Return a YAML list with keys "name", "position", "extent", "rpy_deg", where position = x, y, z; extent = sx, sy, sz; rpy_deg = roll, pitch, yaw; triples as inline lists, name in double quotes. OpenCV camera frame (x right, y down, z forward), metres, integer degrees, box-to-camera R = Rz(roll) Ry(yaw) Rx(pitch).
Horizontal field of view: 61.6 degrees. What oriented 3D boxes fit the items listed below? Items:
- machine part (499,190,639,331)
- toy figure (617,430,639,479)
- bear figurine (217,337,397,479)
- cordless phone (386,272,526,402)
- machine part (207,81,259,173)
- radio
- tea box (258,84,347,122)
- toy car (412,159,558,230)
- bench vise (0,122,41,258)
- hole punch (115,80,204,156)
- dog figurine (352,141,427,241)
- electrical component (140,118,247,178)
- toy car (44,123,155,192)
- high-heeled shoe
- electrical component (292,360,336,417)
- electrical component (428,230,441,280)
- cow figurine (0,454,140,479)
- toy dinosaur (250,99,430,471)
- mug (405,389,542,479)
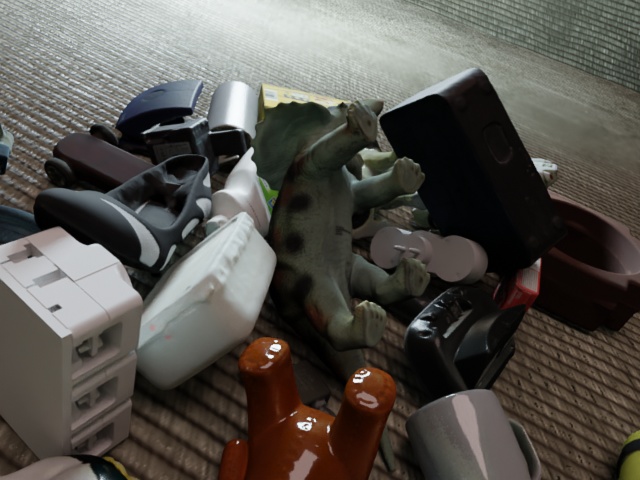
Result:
- name: "machine part"
  position: [0.344, 0.022, 0.750]
  extent: [0.202, 0.087, 0.201]
  rpy_deg: [28, 35, 16]
- name: "toy figure"
  position: [0.283, 0.224, 0.442]
  extent: [0.089, 0.082, 0.180]
  rpy_deg: [40, 42, 25]
- name: "bear figurine"
  position: [-0.038, 0.170, 0.330]
  extent: [0.120, 0.131, 0.196]
  rpy_deg: [14, 25, 22]
- name: "cordless phone"
  position: [0.106, 0.087, 0.570]
  extent: [0.184, 0.088, 0.146]
  rpy_deg: [26, 33, 29]
- name: "machine part"
  position: [-0.133, -0.173, 0.805]
  extent: [0.079, 0.079, 0.243]
  rpy_deg: [10, 36, -12]
- name: "radio"
  position: [0.176, -0.073, 0.623]
  extent: [0.073, 0.131, 0.229]
  rpy_deg: [-36, 99, -22]
- name: "tea box"
  position: [-0.021, -0.198, 0.901]
  extent: [0.170, 0.068, 0.098]
  rpy_deg: [10, 36, -15]
- name: "toy car"
  position: [0.226, -0.064, 0.746]
  extent: [0.056, 0.202, 0.073]
  rpy_deg: [63, 32, -11]
- name: "bench vise"
  position: [-0.306, -0.006, 0.433]
  extent: [0.223, 0.129, 0.241]
  rpy_deg: [10, 52, -26]
- name: "hole punch"
  position: [-0.222, -0.175, 0.760]
  extent: [0.116, 0.092, 0.142]
  rpy_deg: [8, 39, -9]
- name: "dog figurine"
  position: [0.040, -0.077, 0.761]
  extent: [0.172, 0.121, 0.191]
  rpy_deg: [-18, 18, -17]
- name: "electrical component"
  position: [-0.156, -0.111, 0.676]
  extent: [0.119, 0.074, 0.048]
  rpy_deg: [1, 29, 17]
- name: "toy car"
  position: [-0.225, -0.070, 0.638]
  extent: [0.202, 0.053, 0.089]
  rpy_deg: [25, 50, 8]
- name: "high-heeled shoe"
  position: [-0.152, -0.047, 0.475]
  extent: [0.086, 0.248, 0.145]
  rpy_deg: [16, 78, 4]
- name: "electrical component"
  position: [-0.027, 0.135, 0.471]
  extent: [0.063, 0.021, 0.094]
  rpy_deg: [-14, 47, -39]
- name: "electrical component"
  position: [0.161, 0.016, 0.712]
  extent: [0.102, 0.045, 0.078]
  rpy_deg: [-9, 71, -31]
- name: "cow figurine"
  position: [-0.124, 0.165, 0.285]
  extent: [0.098, 0.068, 0.167]
  rpy_deg: [-6, 5, -41]
- name: "toy dinosaur"
  position: [0.002, 0.005, 0.549]
  extent: [0.131, 0.192, 0.404]
  rpy_deg: [19, 68, -37]
- name: "mug"
  position: [0.134, 0.187, 0.434]
  extent: [0.109, 0.080, 0.107]
  rpy_deg: [10, 46, -29]
